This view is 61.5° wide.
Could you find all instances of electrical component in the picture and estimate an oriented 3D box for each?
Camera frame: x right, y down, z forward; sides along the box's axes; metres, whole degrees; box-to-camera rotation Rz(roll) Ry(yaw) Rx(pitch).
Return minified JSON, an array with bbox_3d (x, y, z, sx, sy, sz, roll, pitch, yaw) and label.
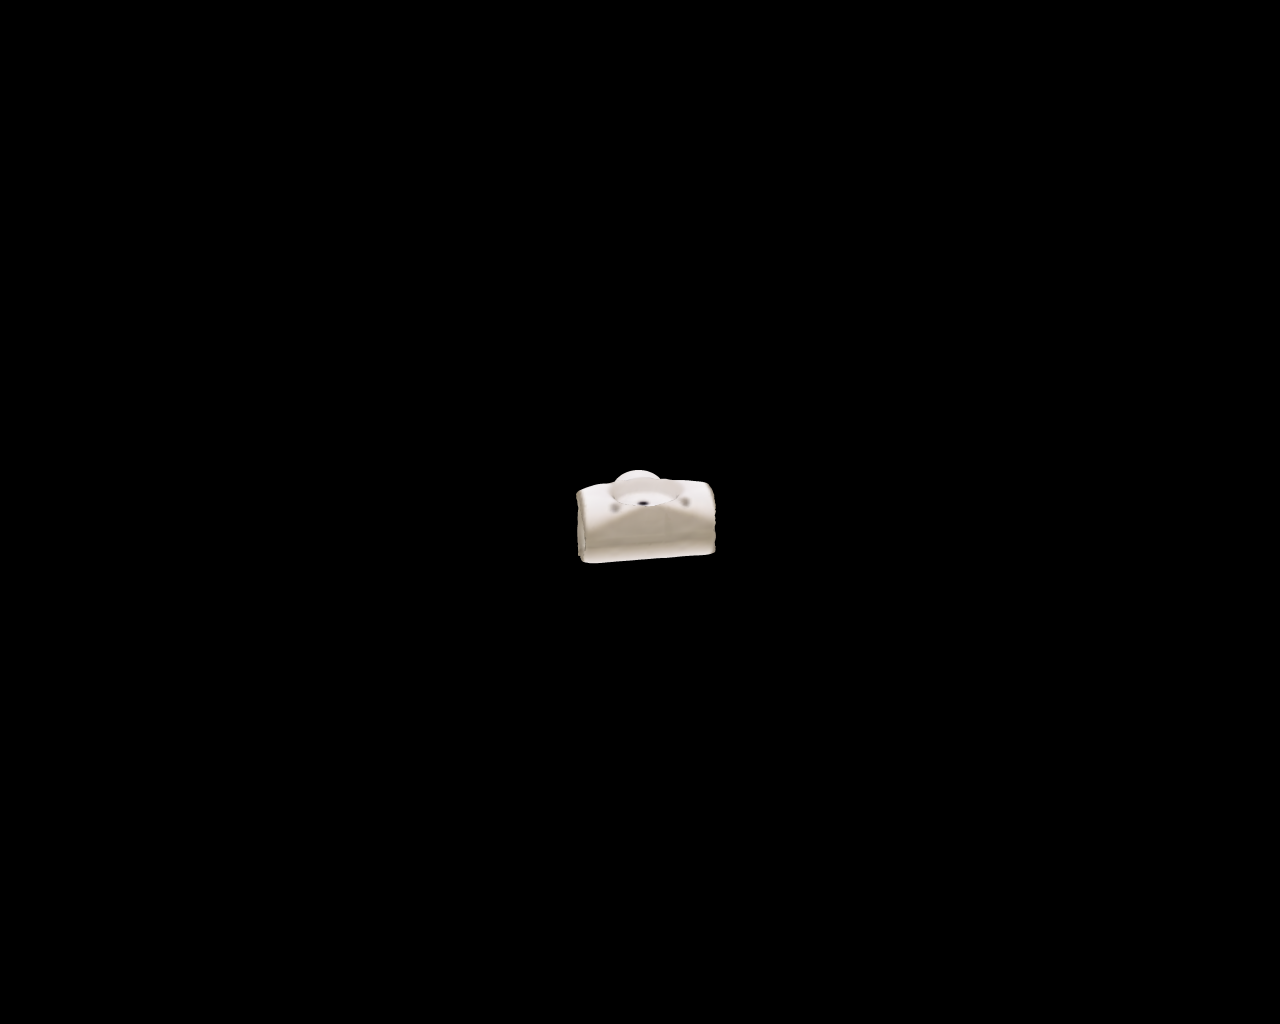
[{"bbox_3d":[0.001,-0.003,0.650,0.077,0.044,0.079,-4,28,-7],"label":"electrical component"}]
